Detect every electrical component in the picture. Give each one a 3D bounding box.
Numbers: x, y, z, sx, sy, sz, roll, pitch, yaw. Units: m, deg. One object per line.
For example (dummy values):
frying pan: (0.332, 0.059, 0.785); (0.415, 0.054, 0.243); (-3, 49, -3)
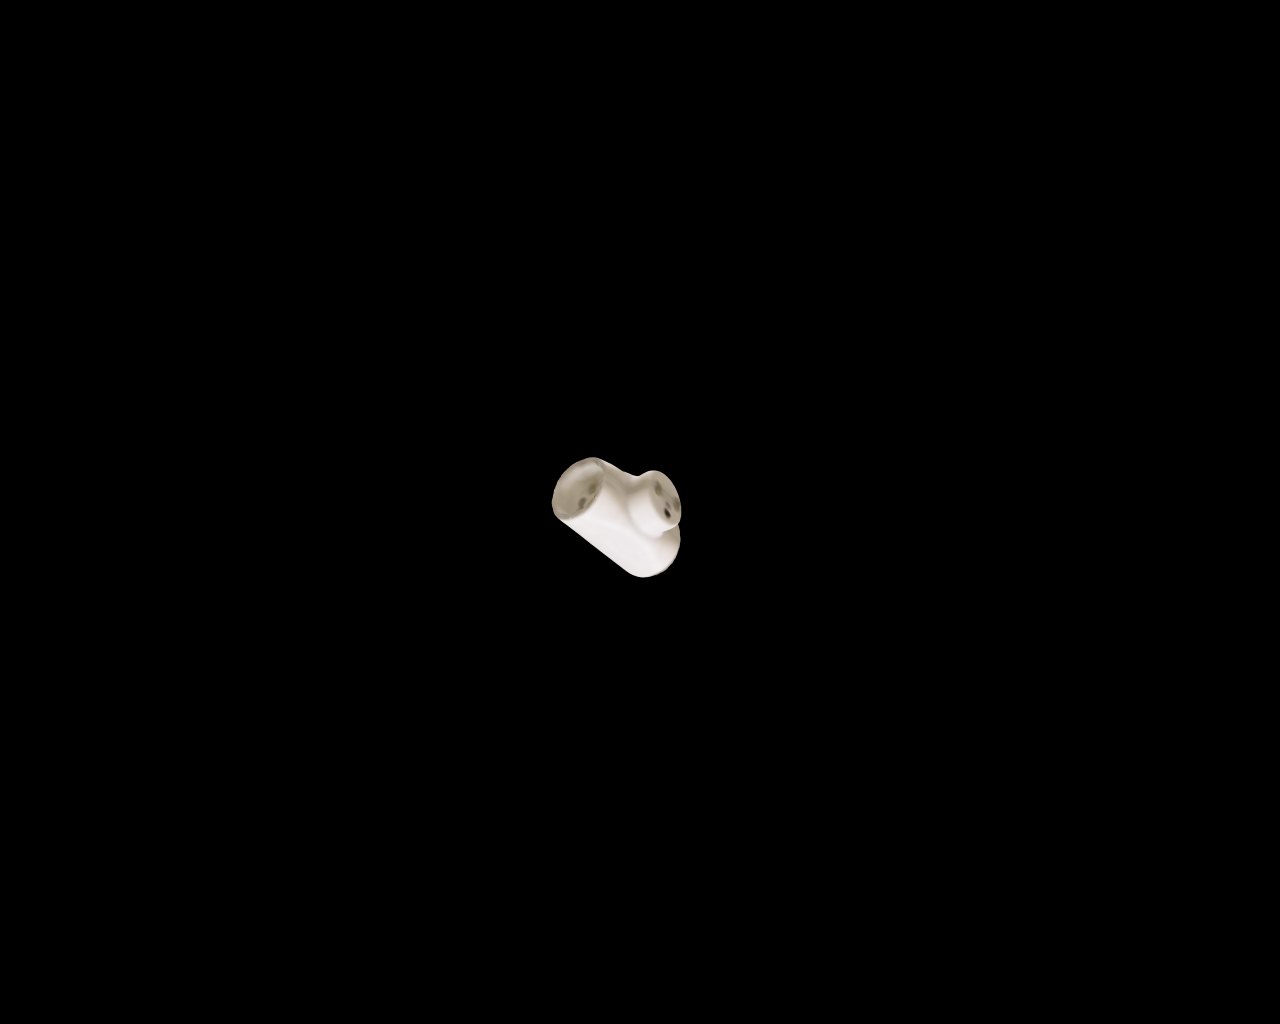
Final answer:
electrical component: (0.001, -0.003, 0.650); (0.079, 0.044, 0.077); (-25, -44, 28)
